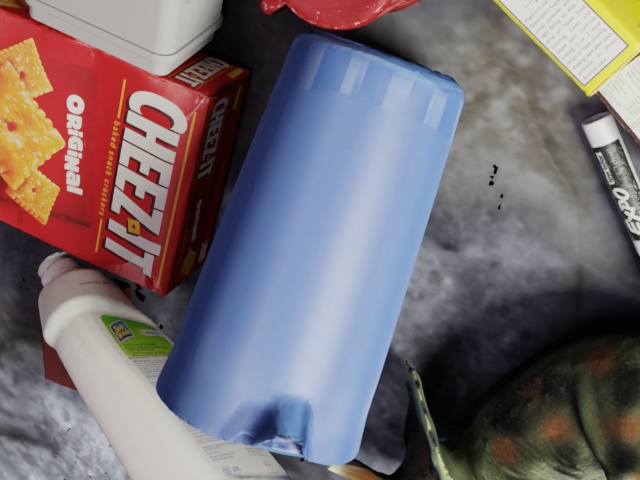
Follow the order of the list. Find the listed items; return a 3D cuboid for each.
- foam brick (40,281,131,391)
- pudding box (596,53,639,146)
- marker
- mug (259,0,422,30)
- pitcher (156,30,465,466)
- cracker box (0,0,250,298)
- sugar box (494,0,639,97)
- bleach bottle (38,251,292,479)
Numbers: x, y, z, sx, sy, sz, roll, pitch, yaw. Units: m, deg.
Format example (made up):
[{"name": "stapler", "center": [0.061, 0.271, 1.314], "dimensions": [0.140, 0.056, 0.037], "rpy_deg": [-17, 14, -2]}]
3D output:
[{"name": "foam brick", "center": [-0.182, 0.073, 0.839], "dimensions": [0.051, 0.052, 0.078], "rpy_deg": [12, 116, 19]}, {"name": "pudding box", "center": [0.222, -0.088, 0.588], "dimensions": [0.114, 0.039, 0.090], "rpy_deg": [-38, 92, 31]}, {"name": "marker", "center": [0.190, -0.020, 0.644], "dimensions": [0.020, 0.020, 0.121], "rpy_deg": [-19, 103, 30]}, {"name": "mug", "center": [0.011, -0.165, 0.623], "dimensions": [0.117, 0.081, 0.093], "rpy_deg": [-23, 102, 31]}, {"name": "pitcher", "center": [-0.004, 0.001, 0.659], "dimensions": [0.149, 0.144, 0.243], "rpy_deg": [25, 100, 31]}, {"name": "cracker box", "center": [-0.172, -0.077, 0.754], "dimensions": [0.214, 0.072, 0.164], "rpy_deg": [24, 122, 13]}, {"name": "sugar box", "center": [0.105, -0.163, 0.574], "dimensions": [0.176, 0.093, 0.048], "rpy_deg": [47, 122, -2]}, {"name": "bleach bottle", "center": [-0.116, 0.103, 0.730], "dimensions": [0.068, 0.102, 0.251], "rpy_deg": [-49, 61, 14]}]
